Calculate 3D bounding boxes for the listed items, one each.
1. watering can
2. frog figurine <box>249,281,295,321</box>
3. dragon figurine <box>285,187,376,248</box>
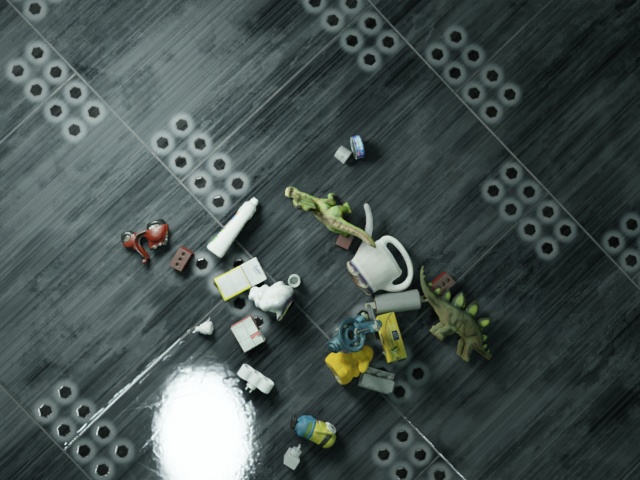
[{"bbox_3d":[0.196,0.057,1.913,0.224,0.104,0.347,-35,93,-2],"label":"watering can"},{"bbox_3d":[-0.176,0.205,1.899,0.160,0.120,0.140,34,57,7],"label":"frog figurine"},{"bbox_3d":[0.006,-0.092,1.821,0.242,0.416,0.121,10,110,-40],"label":"dragon figurine"}]
